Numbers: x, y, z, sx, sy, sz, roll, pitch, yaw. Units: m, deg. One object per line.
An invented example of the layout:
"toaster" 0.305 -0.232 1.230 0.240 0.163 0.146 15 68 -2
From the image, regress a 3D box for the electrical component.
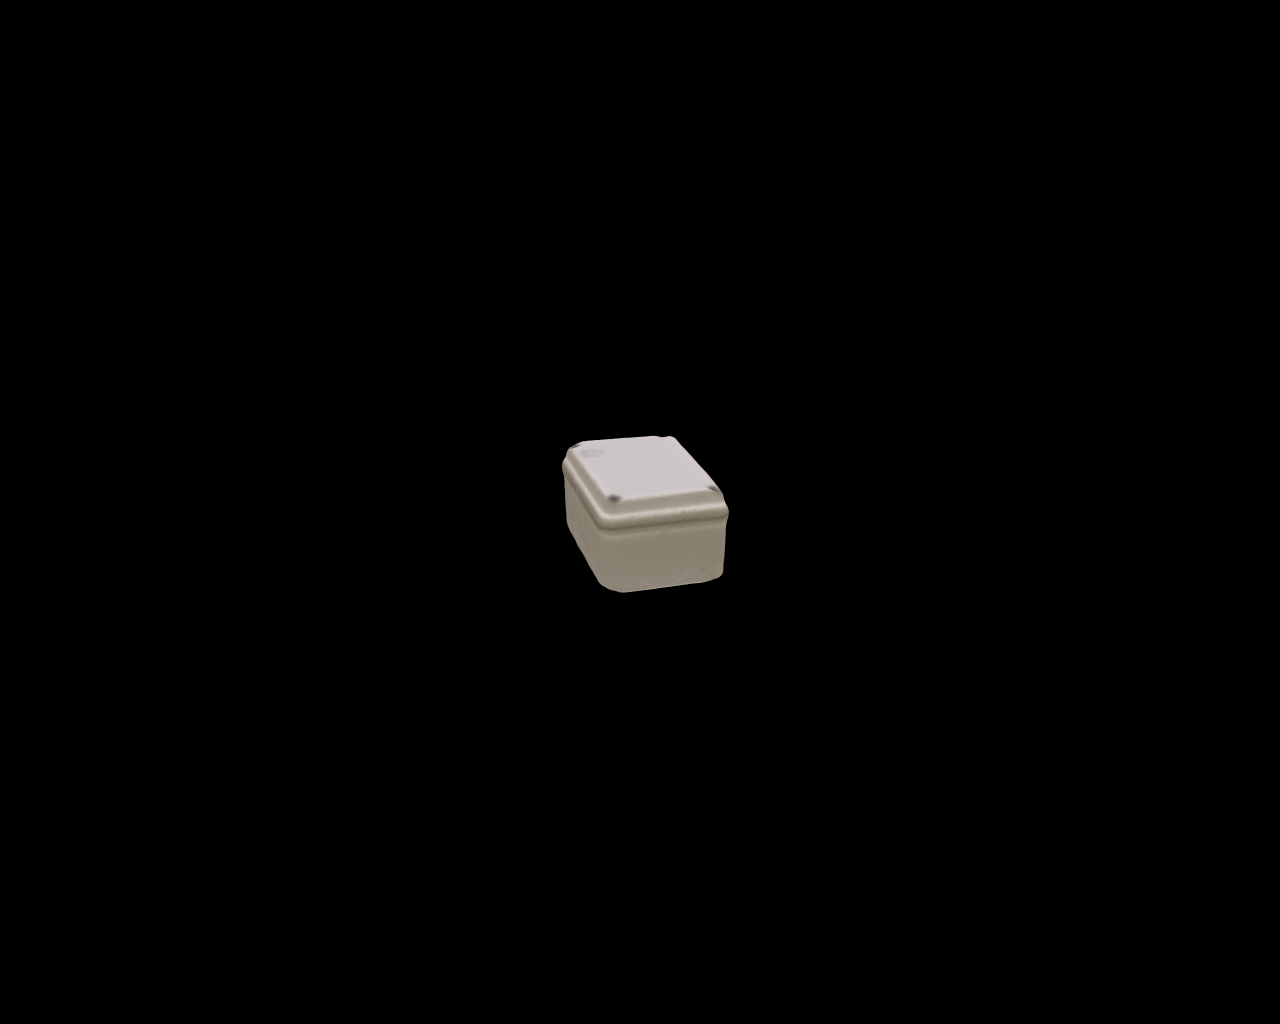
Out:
"electrical component" 0.001 -0.003 0.650 0.078 0.057 0.113 -6 23 -14
